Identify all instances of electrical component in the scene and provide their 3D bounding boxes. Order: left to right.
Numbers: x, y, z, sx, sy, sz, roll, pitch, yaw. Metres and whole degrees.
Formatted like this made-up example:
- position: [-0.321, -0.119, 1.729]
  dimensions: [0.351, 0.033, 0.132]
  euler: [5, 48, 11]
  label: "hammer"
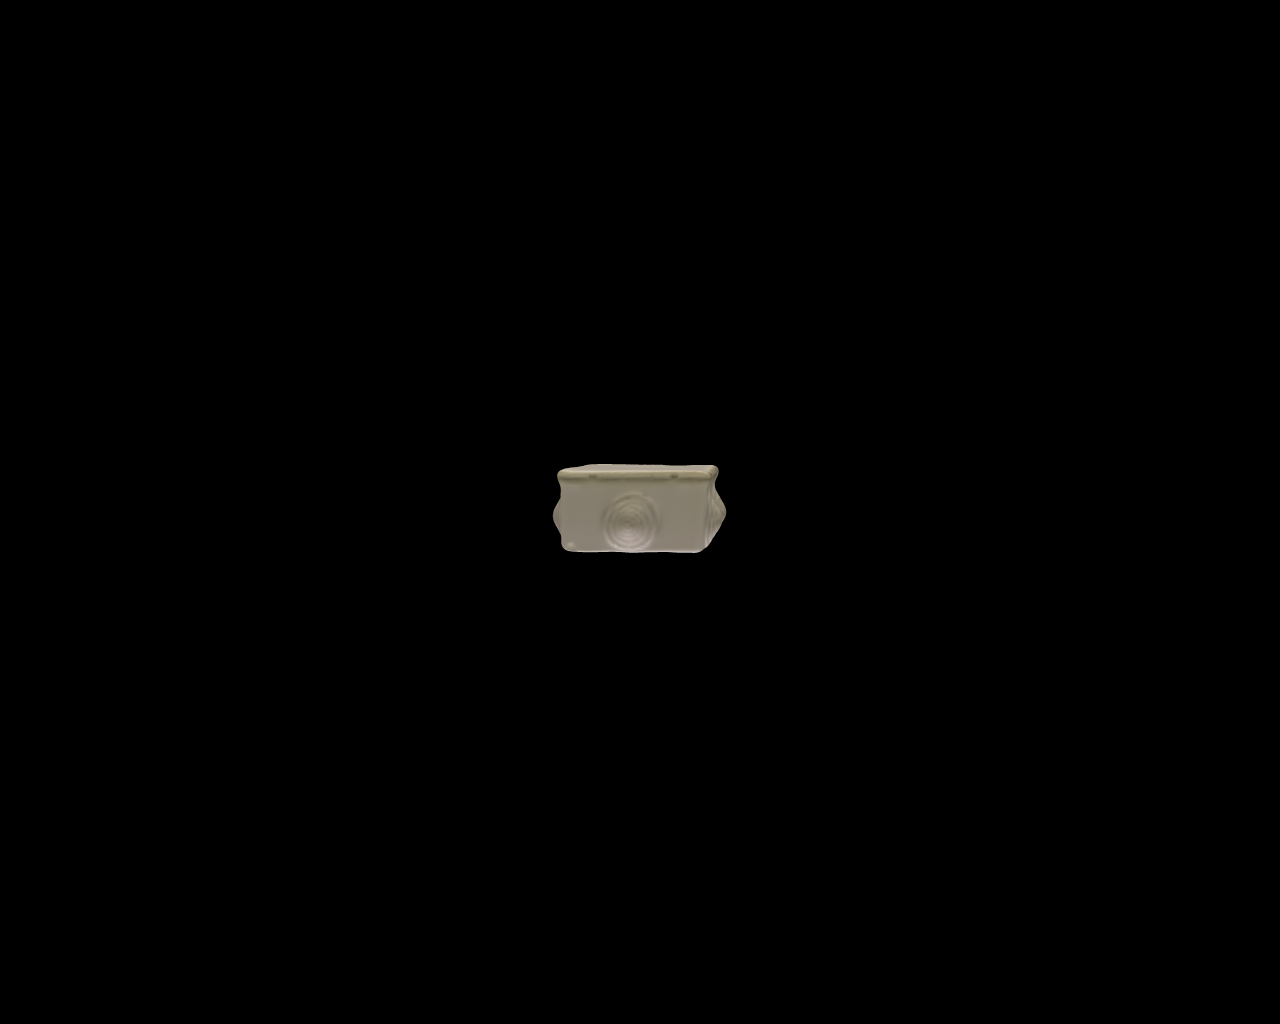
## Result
- position: [0.001, -0.003, 0.650]
  dimensions: [0.100, 0.048, 0.100]
  euler: [1, 5, 7]
  label: "electrical component"
